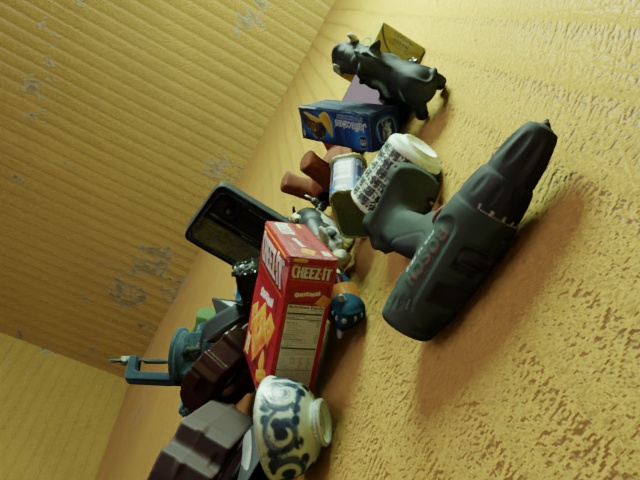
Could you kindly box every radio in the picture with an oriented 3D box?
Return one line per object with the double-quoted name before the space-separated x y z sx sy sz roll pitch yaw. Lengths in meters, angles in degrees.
"radio" -0.137 -0.009 1.065 0.131 0.229 0.073 -57 18 6

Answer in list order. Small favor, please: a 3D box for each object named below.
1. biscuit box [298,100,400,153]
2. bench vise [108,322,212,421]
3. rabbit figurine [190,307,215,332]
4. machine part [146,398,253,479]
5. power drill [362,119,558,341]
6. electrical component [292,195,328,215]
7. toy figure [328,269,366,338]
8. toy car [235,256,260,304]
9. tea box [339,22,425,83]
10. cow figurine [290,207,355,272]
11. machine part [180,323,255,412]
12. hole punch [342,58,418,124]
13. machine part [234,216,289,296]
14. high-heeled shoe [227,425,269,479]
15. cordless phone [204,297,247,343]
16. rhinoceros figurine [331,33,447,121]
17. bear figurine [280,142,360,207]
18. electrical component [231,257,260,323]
"biscuit box" 0.044 -0.188 0.873 0.203 0.063 0.059 25 129 53
"bench vise" -0.298 0.273 1.096 0.128 0.241 0.223 73 -161 -67
"rabbit figurine" -0.234 0.234 1.254 0.170 0.121 0.159 -51 -17 -79
"machine part" -0.177 0.346 0.769 0.201 0.087 0.201 19 -86 -80
"power drill" 0.127 -0.025 0.556 0.232 0.086 0.207 -63 23 10
"electrical component" -0.014 -0.038 0.992 0.102 0.078 0.045 -39 27 55
"toy figure" 0.026 0.078 0.726 0.058 0.064 0.155 -27 20 -7
"toy car" -0.075 0.067 0.972 0.161 0.103 0.109 -50 14 -6
"tea box" 0.114 -0.339 1.029 0.068 0.098 0.170 -65 18 -3
"cow figurine" 0.000 -0.004 0.866 0.068 0.098 0.167 -54 18 11
"machine part" -0.154 0.225 0.901 0.179 0.056 0.179 -43 -25 -26
"hole punch" 0.116 -0.240 0.922 0.116 0.092 0.142 38 100 42
"machine part" -0.118 0.060 1.166 0.243 0.079 0.079 -63 16 1
"high-heeled shoe" -0.062 0.316 0.625 0.145 0.086 0.249 -46 26 7
"cordless phone" -0.166 0.206 1.005 0.146 0.089 0.184 22 -95 -65
"rhinoceros figurine" 0.098 -0.249 0.813 0.191 0.112 0.073 35 102 33
"bear figurine" 0.019 -0.165 1.008 0.120 0.132 0.196 -31 41 54
"electrical component" -0.071 0.088 0.878 0.115 0.134 0.058 -18 21 3
